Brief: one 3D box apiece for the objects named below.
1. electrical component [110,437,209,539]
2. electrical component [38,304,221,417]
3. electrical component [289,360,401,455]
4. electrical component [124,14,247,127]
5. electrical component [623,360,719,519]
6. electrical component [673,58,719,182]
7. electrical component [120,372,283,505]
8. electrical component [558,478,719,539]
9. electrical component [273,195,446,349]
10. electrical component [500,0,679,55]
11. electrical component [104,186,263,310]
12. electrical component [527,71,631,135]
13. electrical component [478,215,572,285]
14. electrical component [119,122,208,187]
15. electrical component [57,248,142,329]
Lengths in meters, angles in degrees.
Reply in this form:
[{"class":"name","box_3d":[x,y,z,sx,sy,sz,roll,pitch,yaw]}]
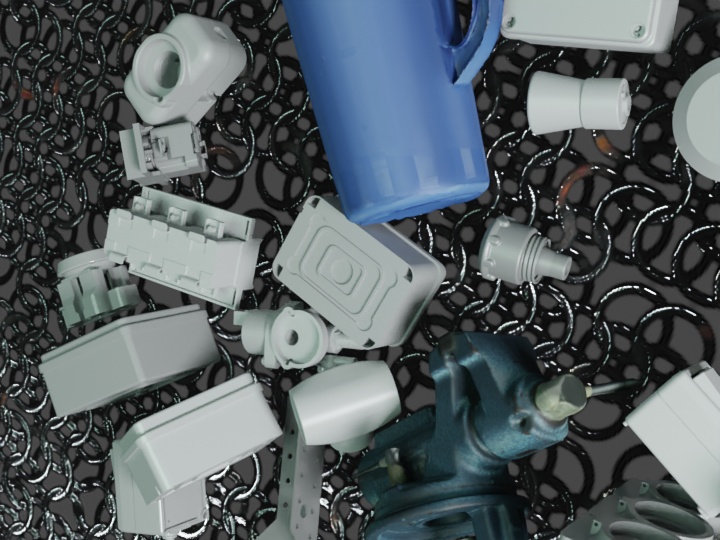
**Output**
[{"class":"electrical component","box_3d":[-0.176,0.190,0.939,0.061,0.062,0.096,-3,91,31]},{"class":"electrical component","box_3d":[-0.195,0.077,0.918,0.109,0.109,0.056,-23,83,29]},{"class":"electrical component","box_3d":[-0.010,0.115,0.837,0.043,0.077,0.079,-118,14,-48]},{"class":"electrical component","box_3d":[-0.151,-0.167,0.906,0.095,0.059,0.053,-44,71,25]},{"class":"electrical component","box_3d":[0.231,0.110,0.694,0.061,0.062,0.096,-48,70,24]},{"class":"electrical component","box_3d":[0.244,-0.094,0.681,0.080,0.051,0.080,2,94,31]},{"class":"electrical component","box_3d":[-0.130,0.136,0.871,0.057,0.113,0.078,62,150,9]},{"class":"electrical component","box_3d":[0.186,0.183,0.673,0.089,0.150,0.061,19,103,28]},{"class":"electrical component","box_3d":[0.000,0.000,0.827,0.113,0.057,0.078,38,111,23]},{"class":"electrical component","box_3d":[0.159,-0.205,0.723,0.109,0.056,0.108,12,99,29]},{"class":"electrical component","box_3d":[-0.153,-0.019,0.913,0.121,0.063,0.078,17,101,29]},{"class":"electrical component","box_3d":[0.153,-0.115,0.741,0.065,0.044,0.044,5,95,26]},{"class":"electrical component","box_3d":[0.118,-0.010,0.765,0.062,0.048,0.048,18,102,22]},{"class":"electrical component","box_3d":[-0.165,-0.099,0.911,0.064,0.081,0.042,-11,88,2]},{"class":"electrical component","box_3d":[-0.239,0.014,0.971,0.078,0.058,0.057,-21,85,30]}]
